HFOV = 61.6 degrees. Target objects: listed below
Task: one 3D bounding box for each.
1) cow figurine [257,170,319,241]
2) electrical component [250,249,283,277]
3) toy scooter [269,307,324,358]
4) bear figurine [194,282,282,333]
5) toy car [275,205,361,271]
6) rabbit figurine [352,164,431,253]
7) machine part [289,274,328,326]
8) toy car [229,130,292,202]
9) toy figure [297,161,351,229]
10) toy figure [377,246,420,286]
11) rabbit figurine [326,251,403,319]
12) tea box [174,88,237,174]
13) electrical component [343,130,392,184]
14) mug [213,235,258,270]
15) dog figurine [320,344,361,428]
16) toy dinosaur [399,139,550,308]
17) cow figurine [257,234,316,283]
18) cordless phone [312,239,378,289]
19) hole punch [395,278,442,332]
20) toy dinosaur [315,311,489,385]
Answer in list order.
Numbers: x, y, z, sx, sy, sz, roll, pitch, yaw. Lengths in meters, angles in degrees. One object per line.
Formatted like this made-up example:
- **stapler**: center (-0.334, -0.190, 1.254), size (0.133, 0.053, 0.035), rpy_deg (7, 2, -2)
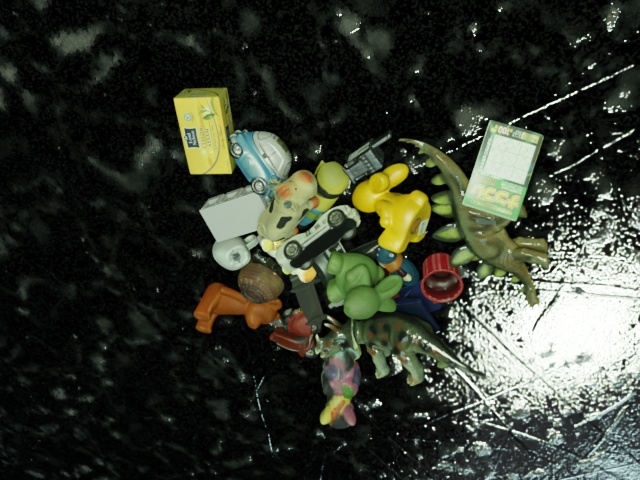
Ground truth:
- **cow figurine**: center (-0.068, -0.069, 1.086), size (0.085, 0.127, 0.195), rpy_deg (51, 133, 12)
- **electrical component**: center (-0.129, 0.062, 1.294), size (0.102, 0.045, 0.078), rpy_deg (42, 142, -19)
- **toy scooter**: center (-0.063, 0.233, 1.391), size (0.135, 0.075, 0.183), rpy_deg (10, 128, 3)
- **bear figurine**: center (-0.201, 0.184, 1.351), size (0.196, 0.132, 0.120), rpy_deg (21, 147, 1)
- **toy car**: center (-0.002, -0.003, 1.152), size (0.202, 0.056, 0.073), rpy_deg (-36, 142, 7)
- **rabbit figurine**: center (0.136, -0.075, 1.123), size (0.173, 0.122, 0.162), rpy_deg (33, 138, 35)
- **machine part**: center (-0.025, 0.138, 1.303), size (0.084, 0.039, 0.139), rpy_deg (-22, 72, 16)
- **toy car**: center (-0.113, -0.170, 1.126), size (0.103, 0.109, 0.161), rpy_deg (-28, 105, 14)
- **toy figure**: center (-0.002, -0.091, 1.161), size (0.082, 0.089, 0.180), rpy_deg (33, 122, -16)
- **toy figure**: center (0.173, 0.055, 1.225), size (0.154, 0.064, 0.058), rpy_deg (38, 80, -39)
- **rabbit figurine**: center (0.091, 0.115, 1.148), size (0.159, 0.170, 0.121), rpy_deg (6, 118, -6)
- **tea box**: center (-0.234, -0.226, 1.125), size (0.098, 0.068, 0.169), rpy_deg (-1, 123, 9)
- **electrical component**: center (0.106, -0.174, 1.104), size (0.119, 0.075, 0.047), rpy_deg (-31, 112, 22)
- **mug**: center (-0.189, 0.027, 1.248), size (0.109, 0.107, 0.080), rpy_deg (-26, 107, -13)
- **dog figurine**: center (0.051, 0.367, 1.372), size (0.109, 0.219, 0.191), rpy_deg (1, 123, 4)
- **toy dinosaur**: center (0.339, -0.041, 1.136), size (0.199, 0.105, 0.471), rpy_deg (-25, 105, 27)
- **cow figurine**: center (-0.081, 0.032, 1.258), size (0.068, 0.098, 0.167), rpy_deg (-44, 119, -6)
- **cordless phone**: center (0.067, 0.020, 1.240), size (0.184, 0.089, 0.146), rpy_deg (-25, 118, 10)
- **hole punch**: center (0.225, 0.169, 1.298), size (0.116, 0.092, 0.142), rpy_deg (-25, 119, 26)
- **toy dinosaur**: center (0.179, 0.227, 1.253), size (0.405, 0.131, 0.192), rpy_deg (-8, 121, 38)
